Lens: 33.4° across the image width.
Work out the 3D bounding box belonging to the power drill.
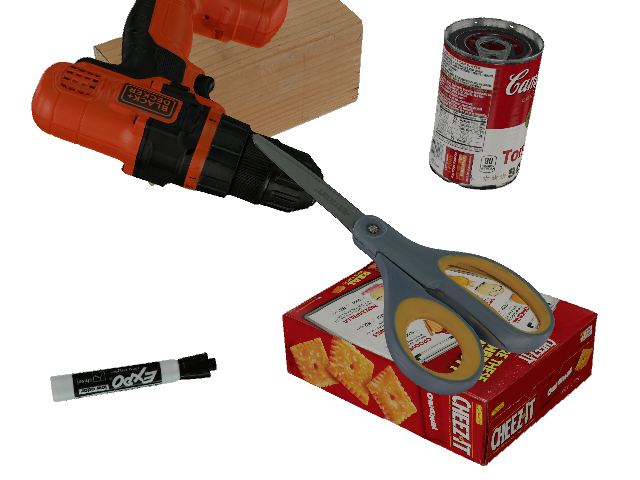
[{"bbox_3d":[-0.074,-0.109,0.701,0.184,0.187,0.057,20,-45,-8],"label":"power drill"}]

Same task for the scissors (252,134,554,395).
[{"bbox_3d":[0.024,0.013,0.563,0.202,0.016,0.096,28,52,15],"label":"scissors"}]

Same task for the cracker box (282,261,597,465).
[{"bbox_3d":[0.100,0.090,0.911,0.214,0.072,0.163,21,36,39],"label":"cracker box"}]

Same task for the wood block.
[{"bbox_3d":[-0.074,-0.140,0.903,0.205,0.091,0.090,-25,53,-24],"label":"wood block"}]

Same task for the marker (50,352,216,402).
[{"bbox_3d":[-0.137,0.100,0.789,0.121,0.020,0.020,-8,2,-13],"label":"marker"}]

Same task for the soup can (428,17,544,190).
[{"bbox_3d":[0.114,-0.095,0.748,0.068,0.102,0.068,3,35,-2],"label":"soup can"}]
